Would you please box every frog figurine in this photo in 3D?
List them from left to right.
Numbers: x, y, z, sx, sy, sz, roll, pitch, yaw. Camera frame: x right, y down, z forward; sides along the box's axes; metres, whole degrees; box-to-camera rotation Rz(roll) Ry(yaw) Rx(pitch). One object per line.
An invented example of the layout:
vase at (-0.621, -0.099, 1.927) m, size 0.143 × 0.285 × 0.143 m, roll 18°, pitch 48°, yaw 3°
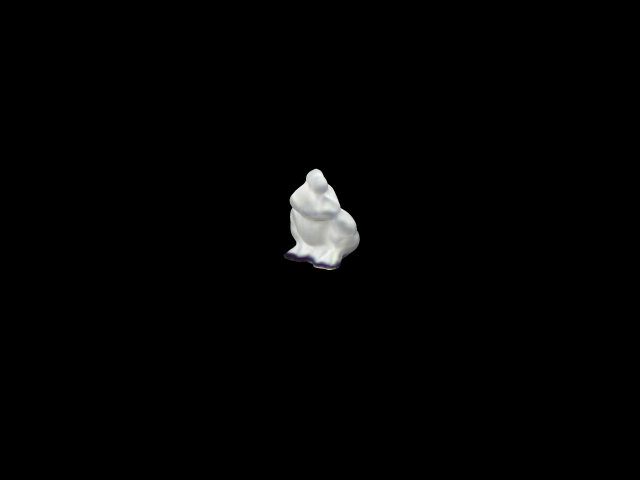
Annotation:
frog figurine at (0.003, -0.043, 0.850) m, size 0.123 × 0.157 × 0.139 m, roll -10°, pitch 20°, yaw -28°
